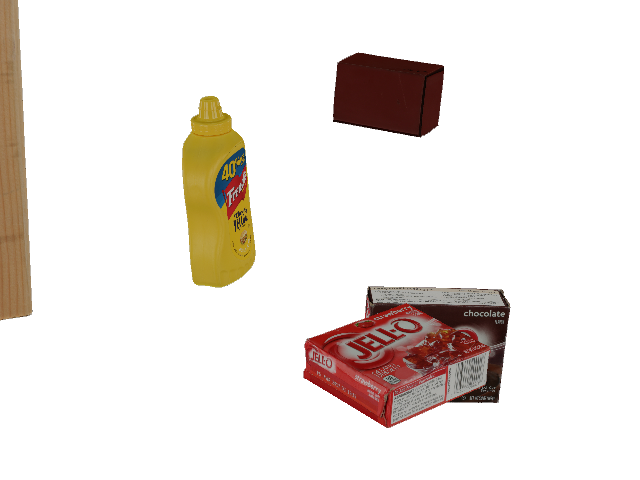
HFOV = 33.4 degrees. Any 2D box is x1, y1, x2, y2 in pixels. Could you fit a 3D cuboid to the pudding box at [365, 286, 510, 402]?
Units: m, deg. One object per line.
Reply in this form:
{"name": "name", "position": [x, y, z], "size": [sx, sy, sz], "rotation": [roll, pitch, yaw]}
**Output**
{"name": "pudding box", "position": [0.091, 0.084, 0.859], "size": [0.113, 0.090, 0.039], "rotation": [0, 26, -5]}

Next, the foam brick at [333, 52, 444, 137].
{"name": "foam brick", "position": [0.055, -0.120, 0.873], "size": [0.078, 0.051, 0.052], "rotation": [13, 22, 20]}

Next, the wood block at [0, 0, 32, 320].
{"name": "wood block", "position": [-0.221, -0.061, 0.603], "size": [0.090, 0.206, 0.090], "rotation": [-8, 26, -26]}

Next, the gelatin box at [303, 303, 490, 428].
{"name": "gelatin box", "position": [0.046, 0.073, 0.642], "size": [0.089, 0.030, 0.073], "rotation": [-15, 29, -38]}

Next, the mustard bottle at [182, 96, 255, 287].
{"name": "mustard bottle", "position": [-0.107, -0.055, 1.103], "size": [0.058, 0.192, 0.096], "rotation": [7, 26, 21]}
